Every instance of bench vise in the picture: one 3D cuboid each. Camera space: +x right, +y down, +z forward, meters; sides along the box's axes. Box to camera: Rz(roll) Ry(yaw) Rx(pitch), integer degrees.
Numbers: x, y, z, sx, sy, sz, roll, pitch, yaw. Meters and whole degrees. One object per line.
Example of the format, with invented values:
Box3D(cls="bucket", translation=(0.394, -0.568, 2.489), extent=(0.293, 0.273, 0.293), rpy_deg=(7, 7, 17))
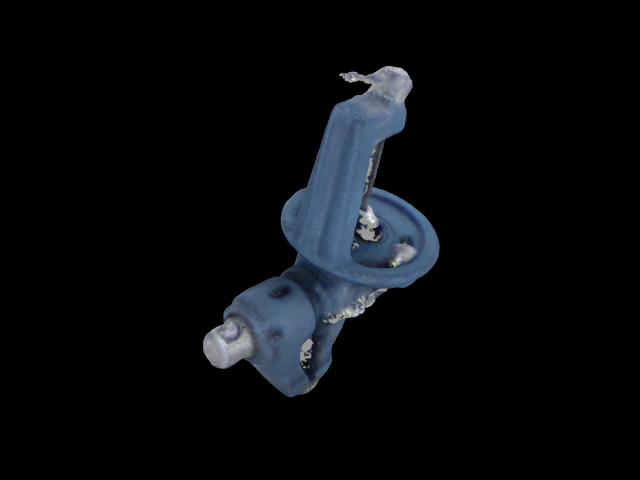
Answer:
Box3D(cls="bench vise", translation=(0.014, 0.006, 0.396), extent=(0.121, 0.220, 0.208), rpy_deg=(20, 52, 17))
